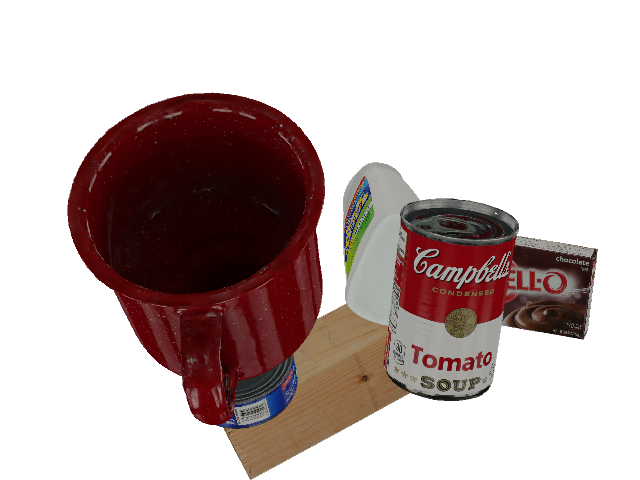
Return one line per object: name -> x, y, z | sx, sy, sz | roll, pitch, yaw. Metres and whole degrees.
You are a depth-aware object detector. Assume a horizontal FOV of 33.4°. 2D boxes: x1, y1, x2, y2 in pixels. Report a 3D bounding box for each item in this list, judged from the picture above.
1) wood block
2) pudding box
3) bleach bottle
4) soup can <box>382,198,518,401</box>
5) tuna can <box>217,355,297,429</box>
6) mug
wood block -> -0.012, 0.157, 1.156 | 0.206, 0.091, 0.090 | -27, 30, -10
pudding box -> 0.222, 0.045, 1.094 | 0.114, 0.090, 0.039 | 8, 22, 17
bleach bottle -> 0.054, -0.011, 1.011 | 0.068, 0.103, 0.251 | 19, 14, -10
soup can -> 0.075, 0.034, 0.627 | 0.068, 0.102, 0.068 | 4, 21, -2
tuna can -> -0.061, 0.102, 0.817 | 0.086, 0.034, 0.086 | -6, 41, 5
mug -> -0.041, 0.014, 0.409 | 0.093, 0.117, 0.081 | -7, -32, 1
